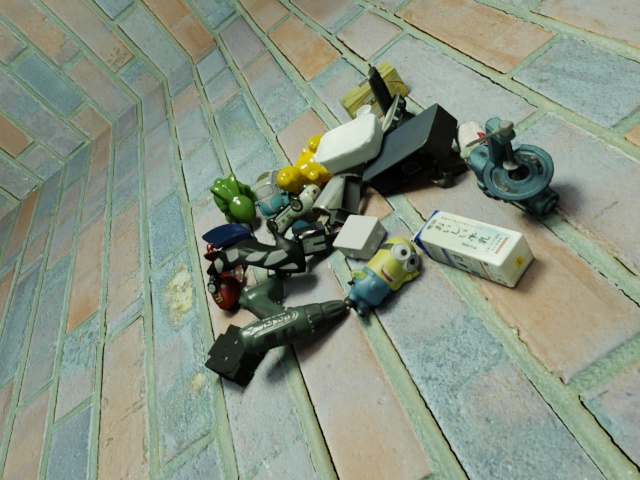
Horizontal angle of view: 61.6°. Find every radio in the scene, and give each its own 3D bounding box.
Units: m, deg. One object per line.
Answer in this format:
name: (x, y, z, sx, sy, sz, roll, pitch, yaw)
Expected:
radio: (0.200, -0.200, 1.229, 0.229, 0.073, 0.131, -30, 34, 50)

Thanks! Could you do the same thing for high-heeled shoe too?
high-heeled shoe: (-0.148, 0.062, 1.255, 0.249, 0.145, 0.086, -34, -1, 27)

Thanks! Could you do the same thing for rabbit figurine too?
rabbit figurine: (-0.234, -0.117, 1.536, 0.121, 0.158, 0.170, -37, 37, -9)
rabbit figurine: (-0.047, -0.183, 1.424, 0.173, 0.122, 0.162, -33, 3, -27)

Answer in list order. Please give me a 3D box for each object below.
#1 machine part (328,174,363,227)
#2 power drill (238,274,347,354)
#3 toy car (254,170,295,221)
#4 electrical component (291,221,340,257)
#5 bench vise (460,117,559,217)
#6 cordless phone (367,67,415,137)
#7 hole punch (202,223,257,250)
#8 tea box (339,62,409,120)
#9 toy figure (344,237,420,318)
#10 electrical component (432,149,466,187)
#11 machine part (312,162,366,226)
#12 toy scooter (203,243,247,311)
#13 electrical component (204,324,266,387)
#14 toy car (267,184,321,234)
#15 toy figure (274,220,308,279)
machine part: (0.065, -0.092, 1.271, 0.039, 0.084, 0.139, -17, 58, 62)
power drill: (-0.078, 0.153, 1.168, 0.232, 0.085, 0.207, -24, 34, -15)
toy car: (-0.130, -0.143, 1.505, 0.109, 0.102, 0.162, -20, 44, 26)
electrical component: (-0.003, -0.004, 1.266, 0.119, 0.074, 0.048, -17, 29, -8)
bench vise: (0.338, -0.150, 0.986, 0.129, 0.240, 0.224, -33, 53, 7)
cordless phone: (0.161, -0.333, 1.358, 0.089, 0.184, 0.146, -5, 50, 34)
hole punch: (-0.253, 0.000, 1.492, 0.116, 0.092, 0.142, -48, 33, -12)
tea box: (0.151, -0.402, 1.506, 0.169, 0.098, 0.068, -39, 37, 3)
toy figure: (0.120, 0.069, 1.085, 0.180, 0.082, 0.089, -46, 39, -1)
electrical component: (0.280, -0.163, 1.201, 0.078, 0.045, 0.102, -13, 40, -8)
machine part: (0.053, -0.124, 1.338, 0.079, 0.079, 0.243, 10, 62, 47)
toy scooter: (-0.247, 0.083, 1.362, 0.075, 0.135, 0.184, -21, 43, 25)
electrical component: (-0.193, 0.255, 1.206, 0.134, 0.058, 0.115, 7, 57, 45)
toy car: (-0.072, -0.076, 1.388, 0.202, 0.056, 0.073, -38, 13, 44)
toy figure: (-0.074, 0.024, 1.330, 0.154, 0.058, 0.064, -60, 1, -19)
